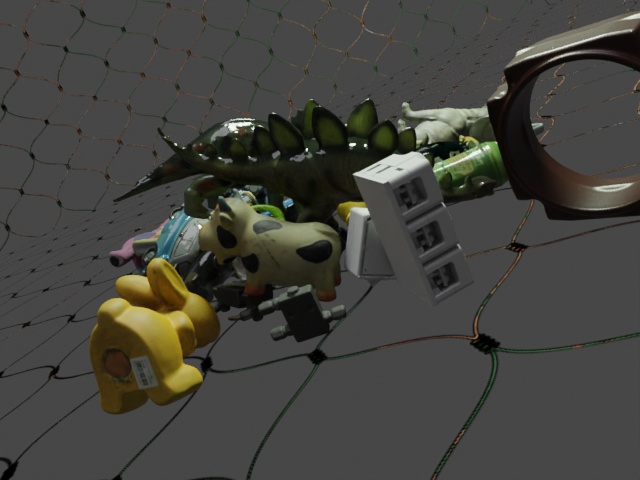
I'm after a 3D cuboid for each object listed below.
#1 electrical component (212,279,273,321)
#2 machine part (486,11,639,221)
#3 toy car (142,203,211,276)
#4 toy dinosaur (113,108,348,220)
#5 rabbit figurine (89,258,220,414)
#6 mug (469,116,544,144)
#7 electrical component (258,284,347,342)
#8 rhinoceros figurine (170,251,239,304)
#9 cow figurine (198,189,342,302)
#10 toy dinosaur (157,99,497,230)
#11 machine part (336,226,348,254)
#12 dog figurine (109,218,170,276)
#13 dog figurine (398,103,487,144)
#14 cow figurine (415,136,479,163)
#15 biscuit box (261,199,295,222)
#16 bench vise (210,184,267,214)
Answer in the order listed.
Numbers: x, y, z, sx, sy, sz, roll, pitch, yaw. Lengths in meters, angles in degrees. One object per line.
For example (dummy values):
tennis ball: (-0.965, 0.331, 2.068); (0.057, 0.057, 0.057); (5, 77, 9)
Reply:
electrical component: (-0.111, 0.083, 0.750); (0.102, 0.045, 0.078); (3, 9, 40)
machine part: (0.300, -0.125, 0.585); (0.202, 0.200, 0.087); (-3, 30, 47)
toy car: (-0.218, 0.019, 0.914); (0.103, 0.109, 0.161); (7, 64, 39)
toy dinosaur: (-0.107, -0.129, 0.858); (0.405, 0.192, 0.131); (1, 12, -29)
rabbit figurine: (-0.194, 0.110, 0.658); (0.122, 0.162, 0.173); (-27, -3, 28)
mug: (0.326, -0.184, 0.913); (0.107, 0.080, 0.110); (-27, 12, -38)
electrical component: (-0.019, 0.082, 0.615); (0.094, 0.063, 0.021); (-19, 19, 11)
rhinoceros figurine: (-0.152, 0.033, 0.856); (0.073, 0.111, 0.190); (18, 55, 40)
cow figurine: (-0.068, 0.004, 0.700); (0.195, 0.127, 0.085); (6, 16, 13)
toy dinosaur: (0.005, -0.091, 0.746); (0.472, 0.198, 0.105); (1, 22, 7)
machine part: (-0.002, -0.003, 0.872); (0.084, 0.039, 0.139); (-27, 17, -28)
dog figurine: (-0.307, 0.018, 1.075); (0.192, 0.108, 0.219); (-18, 17, 20)
dog figurine: (0.246, -0.183, 1.003); (0.191, 0.121, 0.172); (2, 60, 18)
cow figurine: (0.204, -0.130, 0.882); (0.167, 0.098, 0.068); (-23, 12, 2)
biscuit box: (-0.084, -0.022, 0.981); (0.203, 0.062, 0.059); (-30, 19, -19)
bench vise: (-0.141, -0.104, 1.154); (0.224, 0.129, 0.240); (-37, 4, -15)
